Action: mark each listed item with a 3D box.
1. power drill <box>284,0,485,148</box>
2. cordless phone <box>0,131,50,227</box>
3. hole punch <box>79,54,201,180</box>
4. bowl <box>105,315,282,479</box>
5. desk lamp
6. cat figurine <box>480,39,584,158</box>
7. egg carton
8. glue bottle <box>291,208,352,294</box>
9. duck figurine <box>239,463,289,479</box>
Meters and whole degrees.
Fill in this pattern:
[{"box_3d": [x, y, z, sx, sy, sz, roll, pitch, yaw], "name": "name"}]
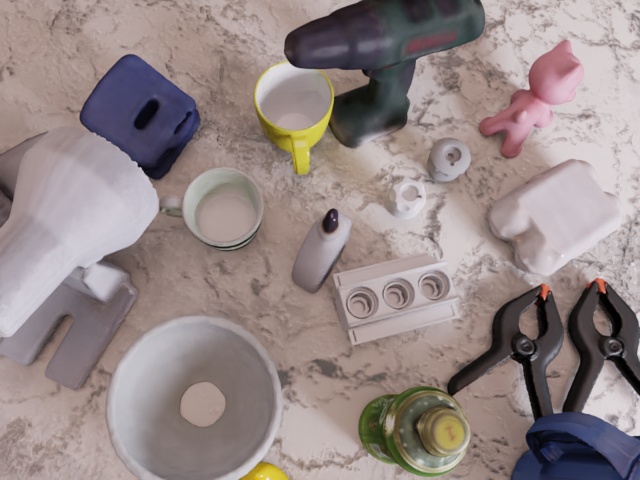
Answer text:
[{"box_3d": [0.063, -0.189, 0.634, 0.230, 0.208, 0.075, -25, 76, -12], "name": "power drill"}, {"box_3d": [-0.307, -0.060, 0.569, 0.148, 0.185, 0.094, -41, 80, -16], "name": "cordless phone"}, {"box_3d": [-0.200, -0.141, 0.655, 0.101, 0.091, 0.109, 27, 72, 3], "name": "hole punch"}, {"box_3d": [-0.122, 0.163, 0.576, 0.167, 0.074, 0.167, 2, 72, -5], "name": "bowl"}, {"box_3d": [-0.238, 0.025, 0.534, 0.118, 0.213, 0.203, 25, 72, 3], "name": "desk lamp"}, {"box_3d": [0.269, -0.178, 0.699, 0.067, 0.117, 0.128, 43, 74, 9], "name": "cat figurine"}, {"box_3d": [0.279, -0.029, 0.679, 0.150, 0.069, 0.107, -32, 78, -14], "name": "egg carton"}, {"box_3d": [0.005, 0.002, 0.587, 0.037, 0.173, 0.078, 32, 72, 5], "name": "glue bottle"}, {"box_3d": [-0.052, 0.268, 0.544, 0.077, 0.086, 0.104, -9, 74, -8], "name": "duck figurine"}]
